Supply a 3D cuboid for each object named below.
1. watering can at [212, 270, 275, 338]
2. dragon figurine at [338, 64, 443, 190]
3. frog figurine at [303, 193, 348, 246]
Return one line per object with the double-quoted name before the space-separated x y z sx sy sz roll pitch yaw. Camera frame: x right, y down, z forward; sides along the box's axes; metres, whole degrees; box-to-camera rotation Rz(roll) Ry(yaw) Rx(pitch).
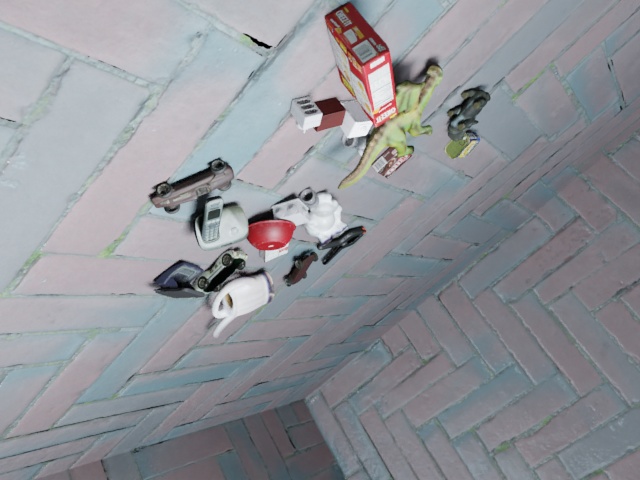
"watering can" -0.277 0.219 1.799 0.226 0.105 0.339 -19 151 -29
"dragon figurine" 0.188 -0.313 1.331 0.415 0.123 0.237 -44 154 -19
"frog figurine" 0.005 -0.082 1.635 0.137 0.125 0.156 -24 118 0
